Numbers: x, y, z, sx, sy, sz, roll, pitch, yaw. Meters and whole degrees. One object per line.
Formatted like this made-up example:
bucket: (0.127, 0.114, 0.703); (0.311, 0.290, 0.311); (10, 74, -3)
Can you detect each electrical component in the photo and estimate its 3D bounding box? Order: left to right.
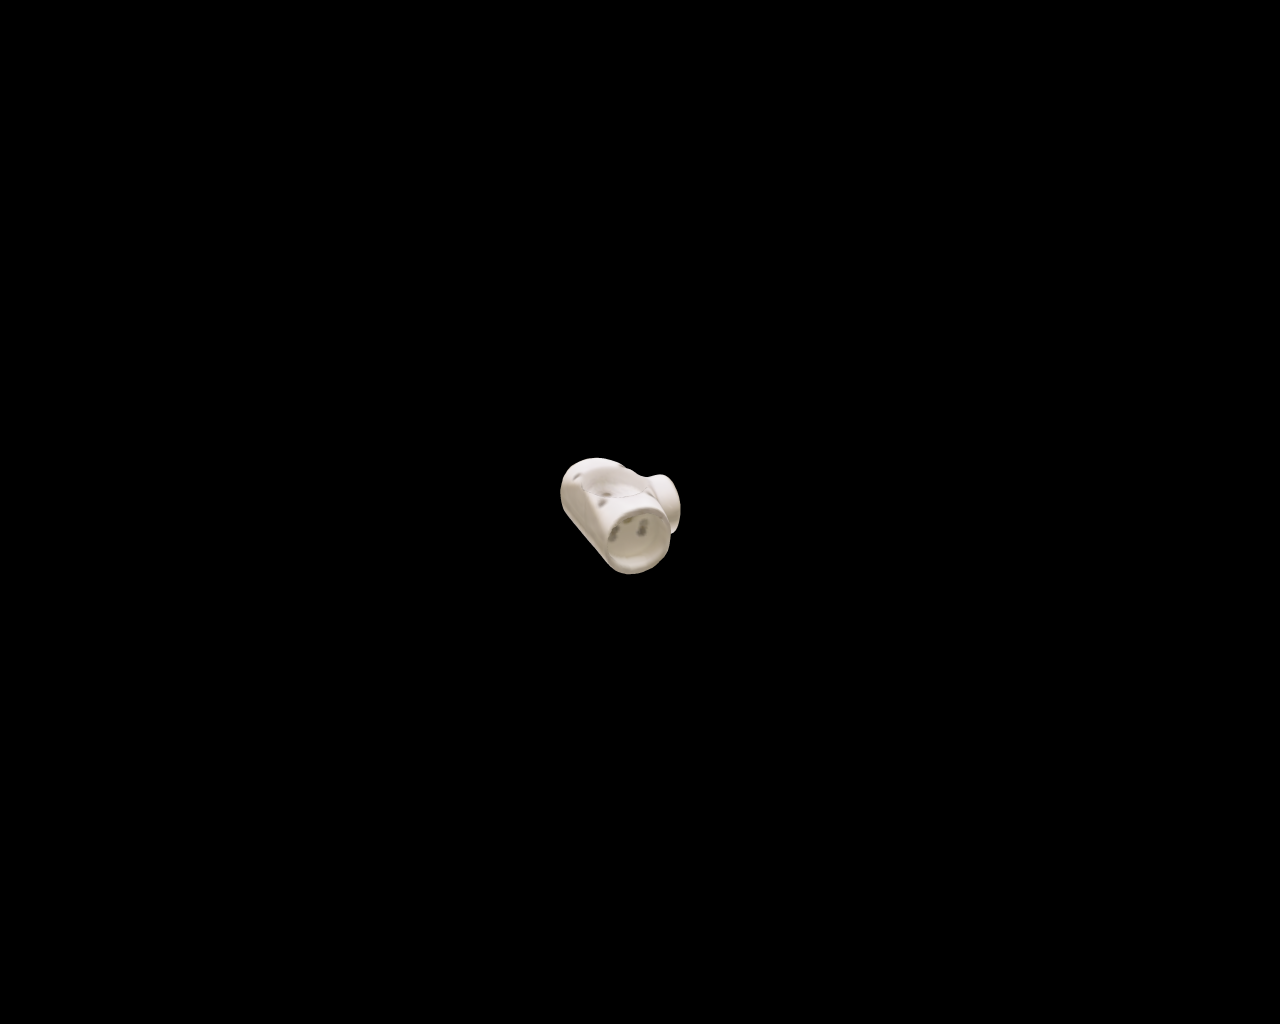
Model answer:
electrical component: (0.001, -0.003, 0.650); (0.079, 0.044, 0.077); (-11, 29, -21)
